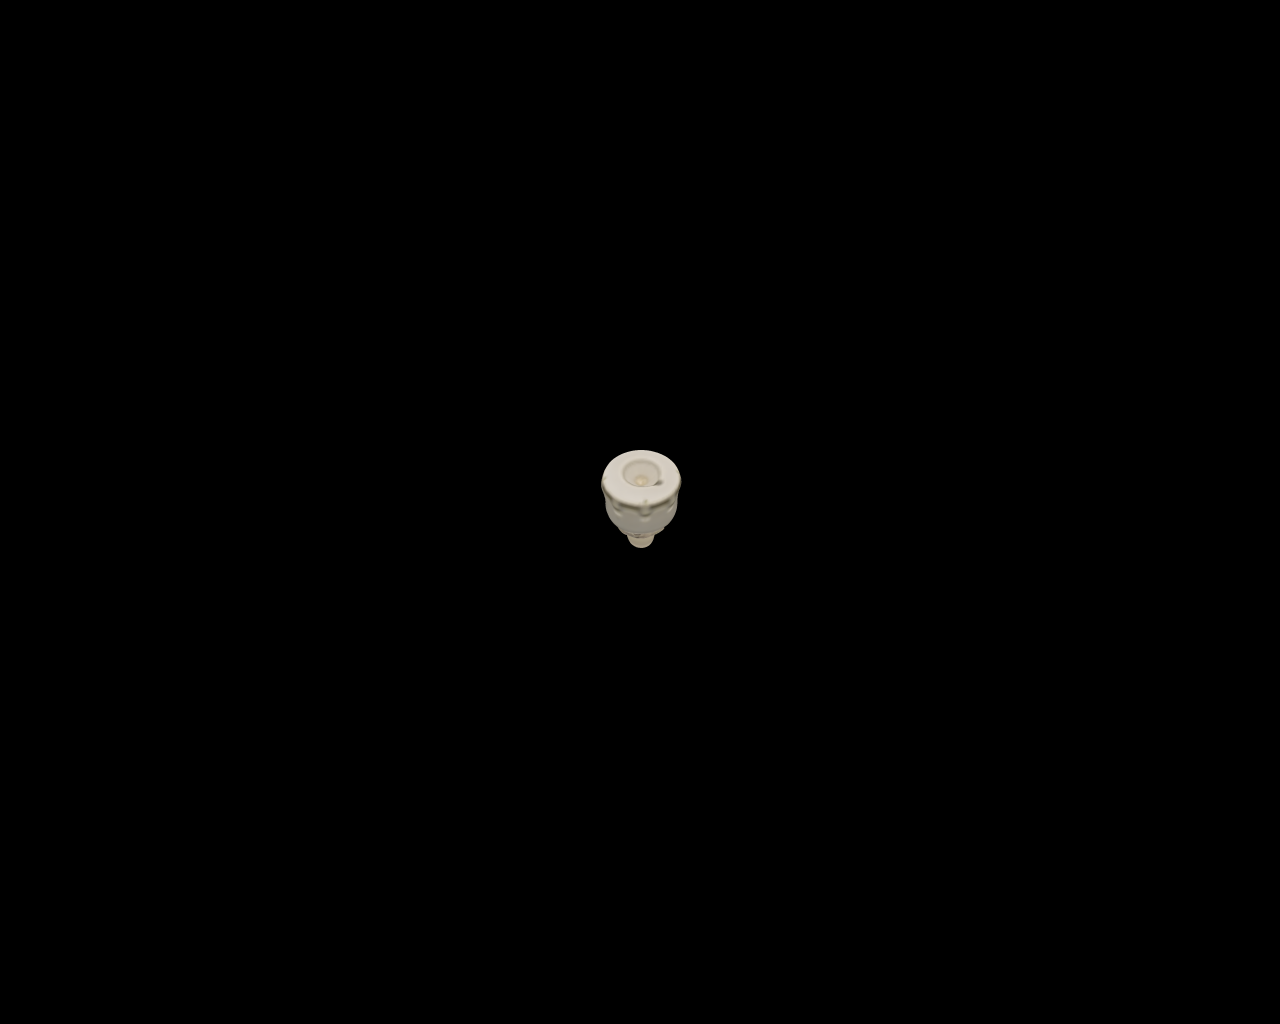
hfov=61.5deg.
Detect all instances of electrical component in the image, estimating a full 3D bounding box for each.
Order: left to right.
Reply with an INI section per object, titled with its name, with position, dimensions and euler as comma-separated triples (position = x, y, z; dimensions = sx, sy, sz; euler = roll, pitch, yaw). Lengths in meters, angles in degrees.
[electrical component]
position = 0.001, -0.003, 0.650
dimensions = 0.048, 0.048, 0.062
euler = 0, -44, 0
